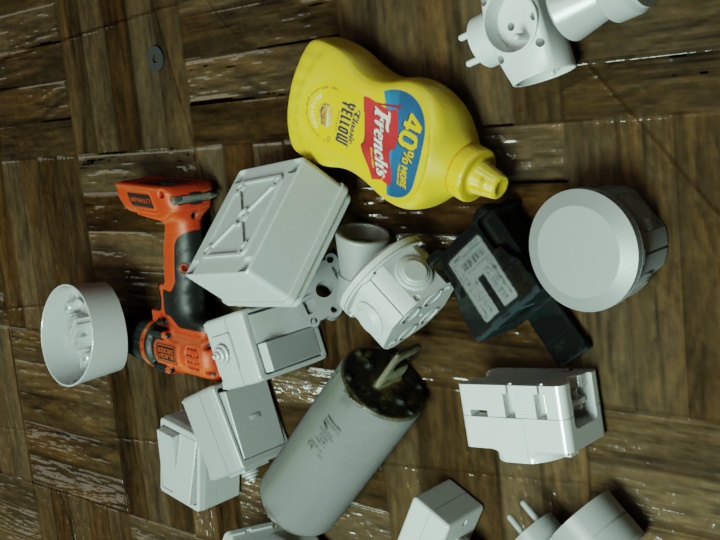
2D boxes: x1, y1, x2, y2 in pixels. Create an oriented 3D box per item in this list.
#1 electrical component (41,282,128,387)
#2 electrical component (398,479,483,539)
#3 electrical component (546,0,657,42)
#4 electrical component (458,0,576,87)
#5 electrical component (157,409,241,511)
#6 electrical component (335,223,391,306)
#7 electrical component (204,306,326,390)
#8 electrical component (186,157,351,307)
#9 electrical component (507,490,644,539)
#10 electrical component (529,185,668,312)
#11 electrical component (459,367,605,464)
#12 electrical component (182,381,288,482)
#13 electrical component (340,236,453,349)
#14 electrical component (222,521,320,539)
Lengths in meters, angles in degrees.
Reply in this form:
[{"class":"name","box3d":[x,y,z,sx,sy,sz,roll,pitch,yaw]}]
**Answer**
[{"class":"electrical component","box3d":[-0.269,0.060,1.053,0.099,0.064,0.099,23,118,53]},{"class":"electrical component","box3d":[0.072,0.224,0.846,0.076,0.047,0.083,36,123,31]},{"class":"electrical component","box3d":[0.151,-0.173,0.671,0.055,0.045,0.045,-16,89,44]},{"class":"electrical component","box3d":[0.099,-0.160,0.723,0.079,0.044,0.077,-17,89,44]},{"class":"electrical component","box3d":[-0.157,0.188,1.042,0.062,0.061,0.096,18,113,39]},{"class":"electrical component","box3d":[0.000,0.000,0.861,0.044,0.044,0.065,25,122,37]},{"class":"electrical component","box3d":[-0.082,0.061,0.914,0.061,0.096,0.061,-18,88,44]},{"class":"electrical component","box3d":[-0.074,-0.028,0.865,0.109,0.056,0.108,-3,57,55]},{"class":"electrical component","box3d":[0.136,0.200,0.776,0.073,0.052,0.138,50,130,22]},{"class":"electrical component","box3d":[0.156,-0.016,0.702,0.080,0.051,0.080,13,110,41]},{"class":"electrical component","box3d":[0.122,0.103,0.765,0.089,0.050,0.055,-4,97,44]},{"class":"electrical component","box3d":[-0.109,0.147,0.986,0.061,0.062,0.096,-28,81,44]},{"class":"electrical component","box3d":[0.029,0.017,0.812,0.051,0.080,0.080,48,129,16]},{"class":"electrical component","box3d":[-0.084,0.275,0.971,0.048,0.100,0.099,49,130,40]}]
